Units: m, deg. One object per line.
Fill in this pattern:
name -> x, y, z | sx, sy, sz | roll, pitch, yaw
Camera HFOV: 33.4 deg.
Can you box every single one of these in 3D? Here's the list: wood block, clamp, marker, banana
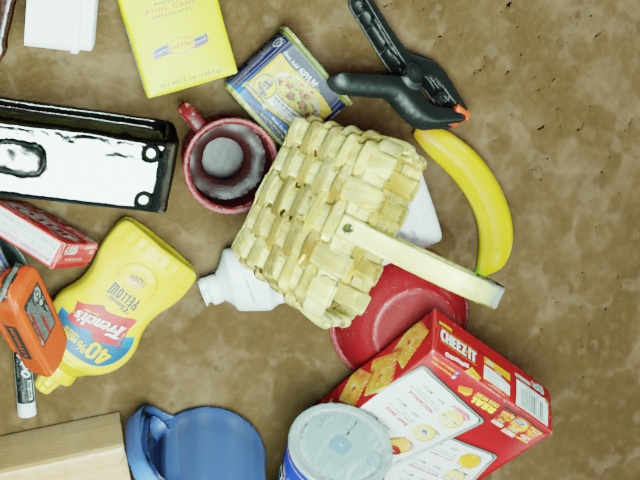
wood block -> -0.294, 0.250, 1.075 | 0.206, 0.090, 0.091 | -10, 106, -11
clamp -> 0.082, -0.172, 1.075 | 0.171, 0.039, 0.120 | 23, 67, -33
marker -> -0.301, 0.121, 1.078 | 0.020, 0.020, 0.121 | -4, 104, -12
banana -> 0.162, -0.042, 1.138 | 0.069, 0.037, 0.198 | -24, 107, -7

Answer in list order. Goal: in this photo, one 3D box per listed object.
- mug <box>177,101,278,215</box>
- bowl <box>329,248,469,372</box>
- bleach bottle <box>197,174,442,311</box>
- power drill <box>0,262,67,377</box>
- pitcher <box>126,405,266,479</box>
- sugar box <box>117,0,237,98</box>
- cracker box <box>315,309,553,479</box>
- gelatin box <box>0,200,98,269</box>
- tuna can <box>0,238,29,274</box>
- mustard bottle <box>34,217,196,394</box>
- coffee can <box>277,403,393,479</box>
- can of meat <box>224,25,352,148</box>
mug -> -0.099, -0.087, 1.042 | 0.093, 0.081, 0.117 | -42, 109, -1
bowl -> 0.093, 0.089, 1.145 | 0.162, 0.055, 0.162 | -3, 104, -13
bleach bottle -> -0.007, 0.001, 1.097 | 0.250, 0.068, 0.102 | -22, 105, -5
power drill -> -0.333, 0.088, 0.977 | 0.188, 0.057, 0.184 | -3, 131, 11
pitcher -> -0.119, 0.263, 1.038 | 0.149, 0.243, 0.145 | 3, 104, -7
sugar box -> -0.147, -0.233, 1.015 | 0.093, 0.048, 0.176 | -18, 108, -8
cracker box -> 0.109, 0.188, 1.116 | 0.164, 0.072, 0.214 | 35, 126, -18
gelatin box -> -0.265, -0.006, 1.011 | 0.089, 0.073, 0.030 | 29, 96, 12
tuna can -> -0.300, 0.035, 1.023 | 0.033, 0.086, 0.086 | -31, 108, -3
mustard bottle -> -0.218, 0.077, 1.067 | 0.096, 0.058, 0.191 | 40, 92, -17
coffee can -> 0.007, 0.247, 1.068 | 0.102, 0.103, 0.140 | 2, 132, -14
can of meat -> -0.033, -0.146, 1.057 | 0.084, 0.057, 0.102 | -43, 109, 1
